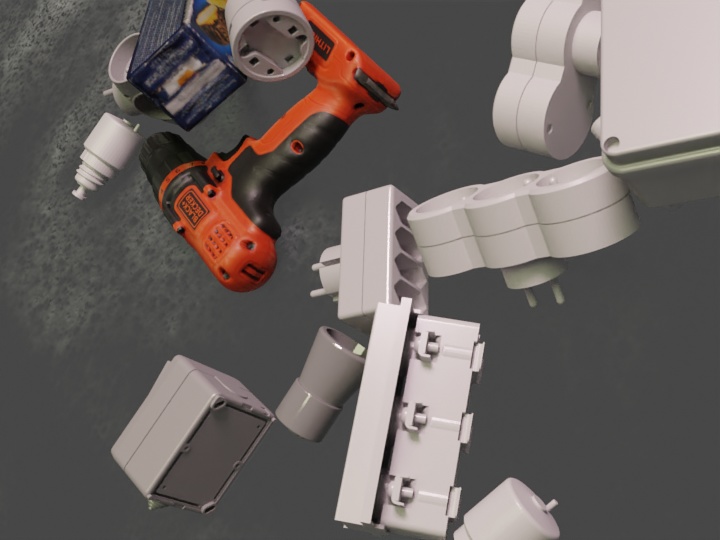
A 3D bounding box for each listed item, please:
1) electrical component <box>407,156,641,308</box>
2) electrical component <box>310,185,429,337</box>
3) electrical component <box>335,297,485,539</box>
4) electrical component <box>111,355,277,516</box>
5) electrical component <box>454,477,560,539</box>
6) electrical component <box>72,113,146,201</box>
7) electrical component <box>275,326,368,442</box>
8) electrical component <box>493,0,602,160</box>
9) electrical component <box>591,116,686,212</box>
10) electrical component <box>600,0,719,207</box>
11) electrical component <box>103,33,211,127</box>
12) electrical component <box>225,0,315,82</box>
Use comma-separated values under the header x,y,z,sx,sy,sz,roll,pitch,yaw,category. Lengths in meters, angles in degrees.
x,y,z,sx,sy,sz,roll,pitch,yaw,category
0.095,-0.013,0.609,0.138,0.052,0.073,-10,107,44,electrical component
0.000,0.000,0.679,0.076,0.047,0.083,-14,62,31,electrical component
0.031,0.086,0.600,0.063,0.078,0.121,9,72,9,electrical component
-0.114,0.111,0.702,0.061,0.062,0.096,36,93,41,electrical component
0.069,0.144,0.565,0.078,0.040,0.040,-43,50,13,electrical component
-0.210,-0.092,0.883,0.040,0.040,0.078,37,94,41,electrical component
-0.023,0.073,0.667,0.044,0.044,0.065,39,99,41,electrical component
0.132,-0.131,0.622,0.074,0.052,0.138,21,101,40,electrical component
0.182,-0.082,0.580,0.089,0.050,0.055,-44,50,12,electrical component
0.162,-0.096,0.528,0.078,0.057,0.113,-10,64,33,electrical component
-0.169,-0.144,0.853,0.079,0.077,0.044,-11,63,33,electrical component
-0.062,-0.162,0.722,0.055,0.055,0.047,-37,44,17,electrical component
